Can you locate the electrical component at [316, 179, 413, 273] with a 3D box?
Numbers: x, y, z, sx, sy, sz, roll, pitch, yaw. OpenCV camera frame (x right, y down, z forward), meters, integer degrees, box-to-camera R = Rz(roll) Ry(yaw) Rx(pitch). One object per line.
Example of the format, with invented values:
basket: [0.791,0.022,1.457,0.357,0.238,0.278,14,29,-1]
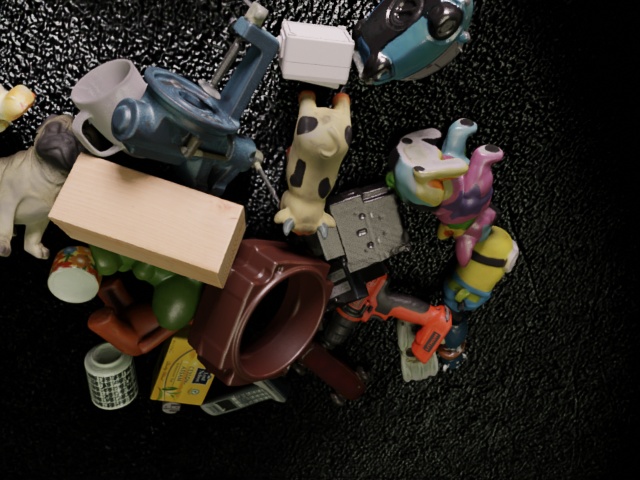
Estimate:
electrical component: [0.061,-0.018,0.811,0.134,0.058,0.114,-20,103,-2]

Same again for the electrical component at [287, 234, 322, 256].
electrical component: [-0.002,-0.003,0.862,0.094,0.021,0.063,-25,128,8]

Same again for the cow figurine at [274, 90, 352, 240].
cow figurine: [-0.009,-0.087,0.725,0.085,0.127,0.194,8,137,-12]

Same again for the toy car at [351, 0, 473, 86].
toy car: [0.120,-0.246,0.648,0.161,0.109,0.103,-38,142,29]

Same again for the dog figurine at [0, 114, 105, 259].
dog figurine: [-0.387,-0.091,0.692,0.172,0.121,0.190,28,90,-1]

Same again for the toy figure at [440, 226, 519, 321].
toy figure: [0.266,0.057,0.924,0.089,0.082,0.180,15,126,-24]

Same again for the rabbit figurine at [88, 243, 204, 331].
rabbit figurine: [-0.219,0.040,0.772,0.159,0.121,0.170,-29,92,-13]

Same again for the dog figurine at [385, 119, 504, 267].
dog figurine: [0.187,-0.053,0.801,0.191,0.109,0.219,-18,133,-14]

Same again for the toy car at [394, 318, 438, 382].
toy car: [0.188,0.209,1.042,0.074,0.056,0.201,-13,128,0]

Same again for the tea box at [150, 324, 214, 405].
tea box: [-0.234,0.213,0.957,0.098,0.068,0.169,13,123,-19]

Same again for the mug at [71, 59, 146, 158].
mug: [-0.242,-0.145,0.656,0.081,0.109,0.107,7,147,30]

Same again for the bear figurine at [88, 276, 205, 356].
bear figurine: [-0.236,0.102,0.839,0.196,0.120,0.131,-24,124,6]

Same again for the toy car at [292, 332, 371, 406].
toy car: [0.022,0.251,1.046,0.089,0.053,0.202,-45,126,-1]

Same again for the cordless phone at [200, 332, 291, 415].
cordless phone: [-0.162,0.263,1.003,0.184,0.089,0.146,-24,128,14]

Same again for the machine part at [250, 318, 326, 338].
machine part: [-0.053,0.154,0.951,0.139,0.039,0.084,-17,132,-20]

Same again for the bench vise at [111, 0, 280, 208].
bench vise: [-0.116,-0.160,0.640,0.223,0.129,0.240,17,117,-44]

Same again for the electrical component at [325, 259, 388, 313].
electrical component: [0.048,0.066,0.873,0.119,0.075,0.047,-23,169,27]

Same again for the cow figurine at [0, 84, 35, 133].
cow figurine: [-0.427,-0.154,0.638,0.167,0.068,0.098,-29,121,11]

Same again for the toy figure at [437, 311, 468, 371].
toy figure: [0.257,0.195,1.045,0.064,0.058,0.154,-6,134,2]

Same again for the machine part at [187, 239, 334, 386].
machine part: [-0.079,0.106,0.795,0.201,0.087,0.201,8,108,-53]
